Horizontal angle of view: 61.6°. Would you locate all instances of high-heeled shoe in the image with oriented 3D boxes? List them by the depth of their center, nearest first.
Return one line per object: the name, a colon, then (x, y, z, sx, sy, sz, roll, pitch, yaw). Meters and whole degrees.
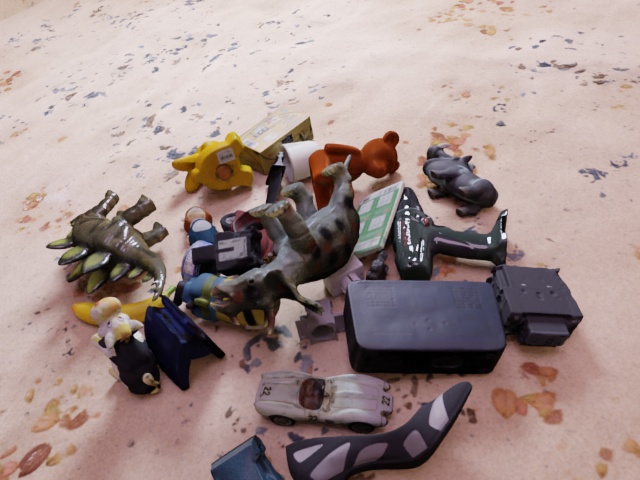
high-heeled shoe: (0.076, 0.247, 0.712, 0.145, 0.086, 0.249, 39, 75, 25)

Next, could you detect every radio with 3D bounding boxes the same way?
radio: (0.154, 0.130, 0.810, 0.230, 0.073, 0.131, 0, 46, -2)

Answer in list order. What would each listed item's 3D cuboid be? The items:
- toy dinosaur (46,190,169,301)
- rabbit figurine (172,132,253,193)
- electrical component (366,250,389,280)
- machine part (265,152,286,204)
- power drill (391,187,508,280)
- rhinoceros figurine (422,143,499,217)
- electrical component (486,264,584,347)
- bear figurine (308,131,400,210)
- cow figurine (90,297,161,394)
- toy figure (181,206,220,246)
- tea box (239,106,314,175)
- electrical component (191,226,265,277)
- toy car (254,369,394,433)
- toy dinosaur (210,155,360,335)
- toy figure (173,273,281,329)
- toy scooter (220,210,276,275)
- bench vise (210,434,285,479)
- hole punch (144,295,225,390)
toy dinosaur: (-0.388, 0.010, 1.018, 0.472, 0.104, 0.198, 12, 49, 44)
rabbit figurine: (-0.242, -0.169, 1.212, 0.162, 0.121, 0.173, -29, 32, -5)
electrical component: (0.096, 0.066, 0.917, 0.021, 0.063, 0.094, 14, 50, 22)
machine part: (-0.098, -0.115, 1.140, 0.039, 0.084, 0.139, 17, 53, -15)
power drill: (0.231, -0.018, 0.966, 0.207, 0.085, 0.232, 6, 46, 11)
rhinoceros figurine: (0.271, -0.128, 1.071, 0.112, 0.073, 0.190, -27, 46, -13)
electrical component: (0.328, 0.101, 0.824, 0.115, 0.058, 0.134, 1, 43, -4)
bear figurine: (0.078, -0.141, 1.098, 0.196, 0.120, 0.132, -7, 48, -3)
cow figurine: (-0.296, 0.168, 0.821, 0.068, 0.167, 0.098, -34, 47, -29)
toy figure: (-0.241, -0.024, 1.086, 0.064, 0.057, 0.155, 11, 30, -35)
tea box: (-0.107, -0.236, 1.260, 0.098, 0.068, 0.169, 30, 57, 34)
electrical component: (-0.159, 0.025, 0.936, 0.119, 0.047, 0.075, -14, 71, 12)
toy car: (0.005, 0.230, 0.776, 0.202, 0.056, 0.073, 0, 45, 13)
toy dinosaur: (-0.003, -0.004, 0.894, 0.131, 0.192, 0.405, -10, 19, 43)
toy figure: (-0.156, 0.100, 0.907, 0.180, 0.089, 0.082, 14, 54, 9)
toy scooter: (-0.114, -0.011, 1.031, 0.135, 0.075, 0.184, -20, 41, -6)
bench vise: (-0.052, 0.353, 0.607, 0.129, 0.223, 0.240, -31, 77, -12)
hole punch: (-0.230, 0.162, 0.857, 0.092, 0.115, 0.142, -41, 50, -17)
